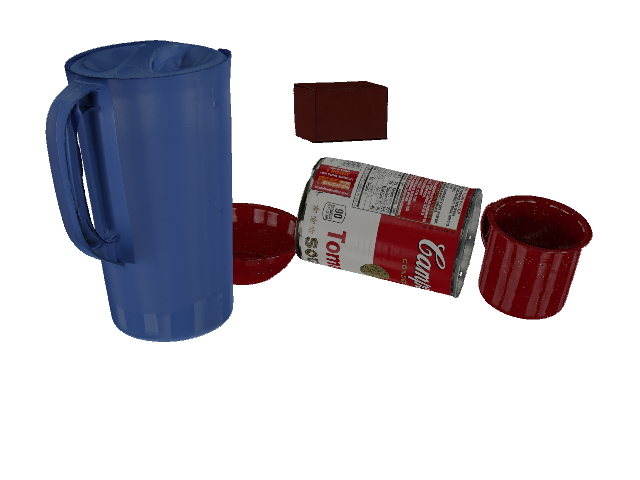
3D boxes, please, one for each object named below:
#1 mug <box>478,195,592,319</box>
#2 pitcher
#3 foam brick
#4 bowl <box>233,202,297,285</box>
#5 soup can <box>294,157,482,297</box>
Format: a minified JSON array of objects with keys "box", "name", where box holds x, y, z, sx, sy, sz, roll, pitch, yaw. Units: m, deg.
[{"box":[0.183,0.011,0.972,0.093,0.081,0.117,-14,39,-29],"name":"mug"},{"box":[-0.141,-0.038,0.893,0.149,0.243,0.145,-6,23,-9],"name":"pitcher"},{"box":[0.019,-0.123,1.016,0.078,0.051,0.053,-5,16,-22],"name":"foam brick"},{"box":[-0.098,0.010,1.315,0.162,0.055,0.162,3,26,-2],"name":"bowl"},{"box":[0.042,-0.009,0.657,0.102,0.068,0.068,13,3,12],"name":"soup can"}]
